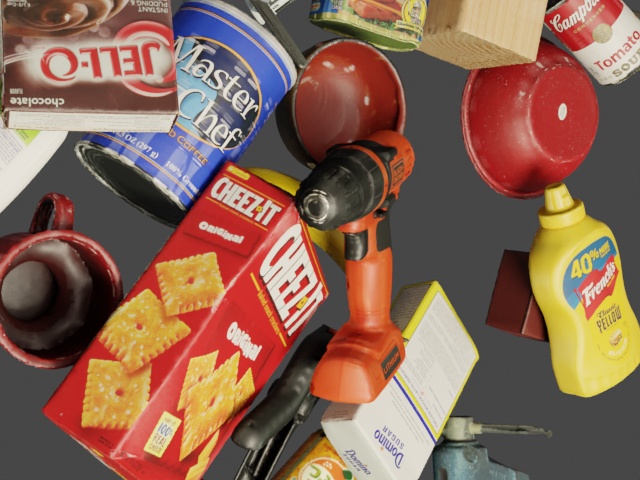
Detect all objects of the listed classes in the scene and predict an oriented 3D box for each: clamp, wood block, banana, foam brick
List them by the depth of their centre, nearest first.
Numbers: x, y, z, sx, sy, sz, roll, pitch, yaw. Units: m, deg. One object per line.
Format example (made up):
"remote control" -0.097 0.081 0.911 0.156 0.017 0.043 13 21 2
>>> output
"clamp" -0.026 0.127 0.844 0.039 0.120 0.171 27 60 7
"banana" -0.002 -0.008 0.875 0.197 0.037 0.069 41 30 -23
"wood block" 0.147 -0.263 0.933 0.090 0.091 0.206 14 86 -33
"foam brick" 0.201 0.054 1.013 0.052 0.051 0.078 20 82 -34

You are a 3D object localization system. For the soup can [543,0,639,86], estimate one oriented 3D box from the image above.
"soup can" 0.261 -0.204 1.014 0.102 0.069 0.068 42 71 -16

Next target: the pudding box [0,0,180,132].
"pudding box" -0.151 -0.118 0.699 0.113 0.039 0.090 -2 72 -16

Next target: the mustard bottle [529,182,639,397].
"mustard bottle" 0.235 0.038 0.967 0.096 0.058 0.191 -29 110 -30

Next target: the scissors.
"scissors" -0.039 -0.177 0.784 0.016 0.202 0.096 -50 149 20

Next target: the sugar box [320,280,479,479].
"sugar box" 0.071 0.125 0.906 0.093 0.048 0.176 58 46 -21

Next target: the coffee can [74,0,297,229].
"coffee can" -0.097 -0.092 0.779 0.102 0.103 0.140 42 72 -28

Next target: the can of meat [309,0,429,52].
"can of meat" 0.045 -0.210 0.889 0.101 0.058 0.084 12 90 -29

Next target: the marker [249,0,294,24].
"marker" -0.003 -0.213 0.842 0.121 0.020 0.020 -34 116 12

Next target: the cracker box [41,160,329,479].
"cracker box" -0.084 0.076 0.769 0.213 0.072 0.164 -54 158 -18

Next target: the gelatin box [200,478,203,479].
"gelatin box" -0.077 0.228 0.832 0.030 0.073 0.089 -39 114 -24

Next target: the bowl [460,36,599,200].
"bowl" 0.211 -0.118 1.006 0.161 0.055 0.162 -2 94 -33

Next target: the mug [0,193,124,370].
"mug" -0.193 0.025 0.738 0.093 0.082 0.117 7 90 -33

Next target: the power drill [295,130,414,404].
"power drill" 0.027 0.020 0.784 0.184 0.057 0.188 -37 131 -64

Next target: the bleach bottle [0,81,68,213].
"bleach bottle" -0.222 -0.070 0.722 0.250 0.068 0.102 -45 106 -24
